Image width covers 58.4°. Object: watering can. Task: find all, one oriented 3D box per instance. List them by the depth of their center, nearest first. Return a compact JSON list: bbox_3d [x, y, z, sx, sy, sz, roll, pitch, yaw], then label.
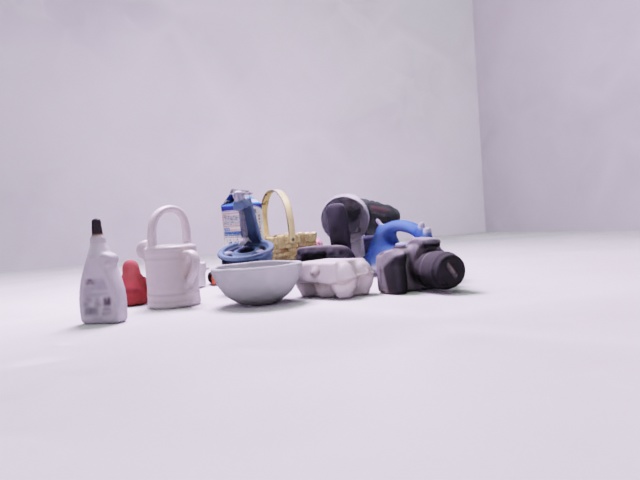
[{"bbox_3d":[-0.294,0.031,1.104,0.172,0.194,0.101,-3,2,19],"label":"watering can"}]

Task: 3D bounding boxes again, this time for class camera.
[{"bbox_3d":[0.192,0.046,1.060,0.143,0.101,0.136,-5,2,-21],"label":"camera"}]

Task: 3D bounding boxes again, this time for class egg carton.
[{"bbox_3d":[0.024,0.072,1.094,0.149,0.069,0.107,-2,2,44],"label":"egg carton"}]

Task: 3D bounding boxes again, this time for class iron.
[{"bbox_3d":[0.210,0.015,1.368,0.119,0.141,0.257,-5,2,-33],"label":"iron"}]

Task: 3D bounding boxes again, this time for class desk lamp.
[{"bbox_3d":[0.077,-0.016,1.487,0.117,0.213,0.203,-4,2,10],"label":"desk lamp"}]

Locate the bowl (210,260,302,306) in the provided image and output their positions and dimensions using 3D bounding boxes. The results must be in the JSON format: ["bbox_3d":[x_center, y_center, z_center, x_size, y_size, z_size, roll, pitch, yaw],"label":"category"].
[{"bbox_3d":[-0.112,0.080,1.047,0.167,0.075,0.167,-4,2,0],"label":"bowl"}]

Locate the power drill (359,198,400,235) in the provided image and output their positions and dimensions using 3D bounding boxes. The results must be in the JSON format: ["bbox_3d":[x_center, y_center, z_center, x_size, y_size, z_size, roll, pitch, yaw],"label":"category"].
[{"bbox_3d":[0.141,-0.025,1.729,0.230,0.208,0.075,-5,2,-28],"label":"power drill"}]

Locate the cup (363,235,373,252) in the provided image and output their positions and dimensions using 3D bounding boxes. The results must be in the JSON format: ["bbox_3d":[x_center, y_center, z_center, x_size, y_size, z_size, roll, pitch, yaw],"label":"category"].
[{"bbox_3d":[0.123,0.035,1.662,0.092,0.095,0.117,-5,2,-26],"label":"cup"}]

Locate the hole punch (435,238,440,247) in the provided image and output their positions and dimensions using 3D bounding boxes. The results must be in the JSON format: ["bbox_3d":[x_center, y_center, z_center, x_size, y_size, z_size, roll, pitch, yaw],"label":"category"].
[{"bbox_3d":[0.207,0.045,1.211,0.101,0.091,0.109,-4,2,7],"label":"hole punch"}]

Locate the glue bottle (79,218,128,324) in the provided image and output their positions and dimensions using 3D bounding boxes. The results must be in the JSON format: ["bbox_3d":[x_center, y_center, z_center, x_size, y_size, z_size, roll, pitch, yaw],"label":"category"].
[{"bbox_3d":[-0.361,0.051,0.944,0.078,0.173,0.037,-3,2,16],"label":"glue bottle"}]

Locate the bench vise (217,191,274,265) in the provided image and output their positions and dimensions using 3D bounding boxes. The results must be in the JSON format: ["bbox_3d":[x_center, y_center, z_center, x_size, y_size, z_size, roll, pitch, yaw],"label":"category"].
[{"bbox_3d":[-0.164,0.004,1.264,0.121,0.220,0.207,-4,2,-6],"label":"bench vise"}]

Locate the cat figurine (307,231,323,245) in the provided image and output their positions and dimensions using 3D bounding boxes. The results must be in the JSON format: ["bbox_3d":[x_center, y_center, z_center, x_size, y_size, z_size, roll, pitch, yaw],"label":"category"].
[{"bbox_3d":[-0.021,0.031,1.730,0.067,0.118,0.128,-4,2,4],"label":"cat figurine"}]

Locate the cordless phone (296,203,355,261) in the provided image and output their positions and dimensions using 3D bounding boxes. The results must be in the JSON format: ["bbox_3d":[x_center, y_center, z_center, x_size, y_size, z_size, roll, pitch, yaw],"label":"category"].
[{"bbox_3d":[0.013,0.005,1.409,0.147,0.185,0.094,-3,2,21],"label":"cordless phone"}]

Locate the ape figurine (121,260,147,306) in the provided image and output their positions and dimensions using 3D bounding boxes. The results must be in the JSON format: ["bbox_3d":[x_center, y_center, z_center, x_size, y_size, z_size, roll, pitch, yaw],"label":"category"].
[{"bbox_3d":[-0.379,0.086,1.162,0.078,0.092,0.076,-4,2,0],"label":"ape figurine"}]
